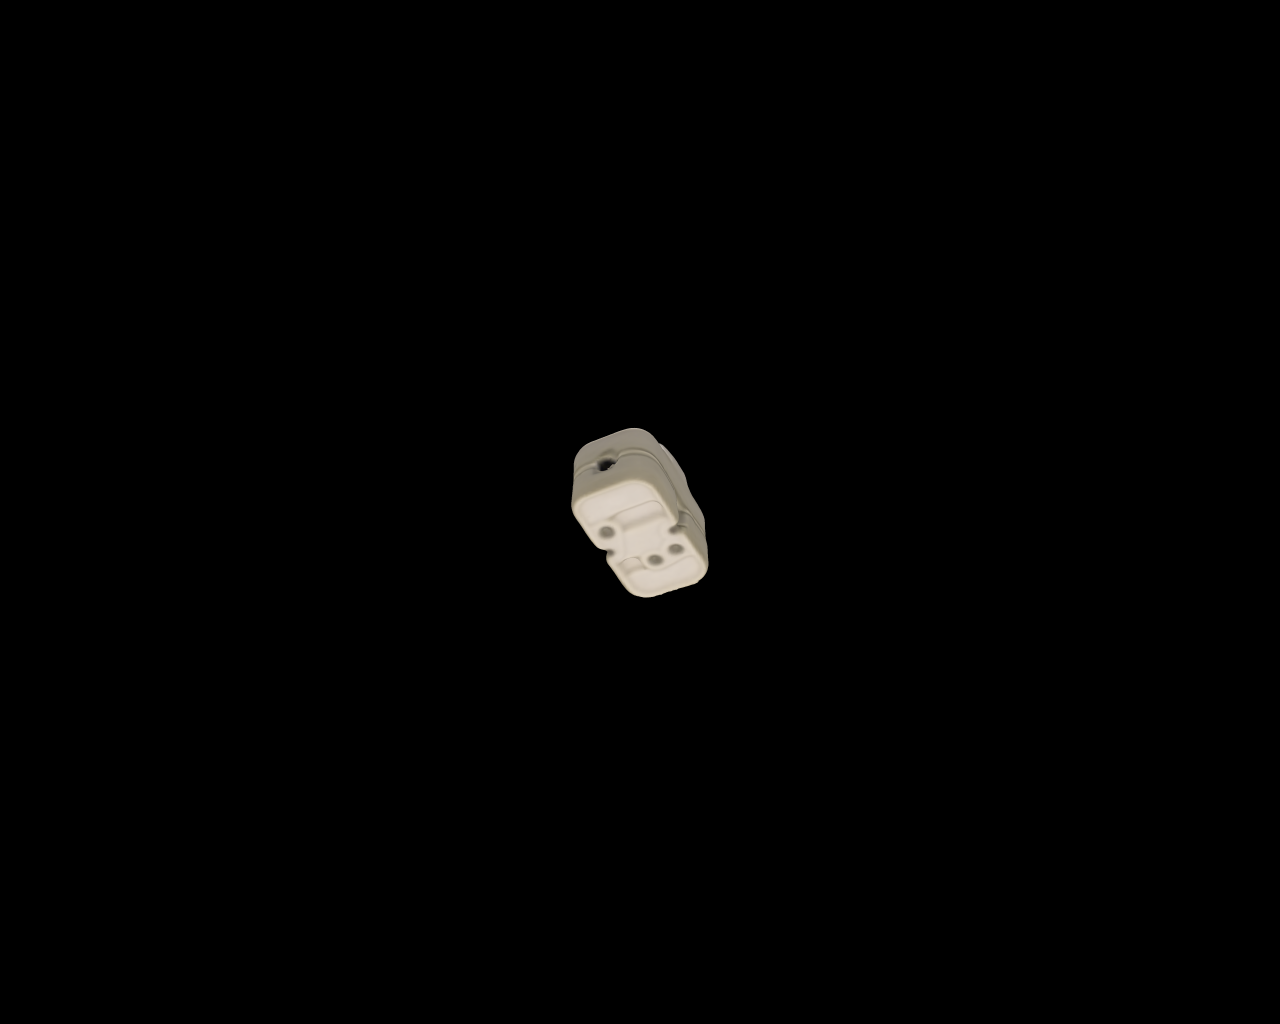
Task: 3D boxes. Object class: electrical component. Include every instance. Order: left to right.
[{"bbox_3d":[0.001,-0.003,0.650,0.053,0.059,0.095,-20,-50,17],"label":"electrical component"}]
